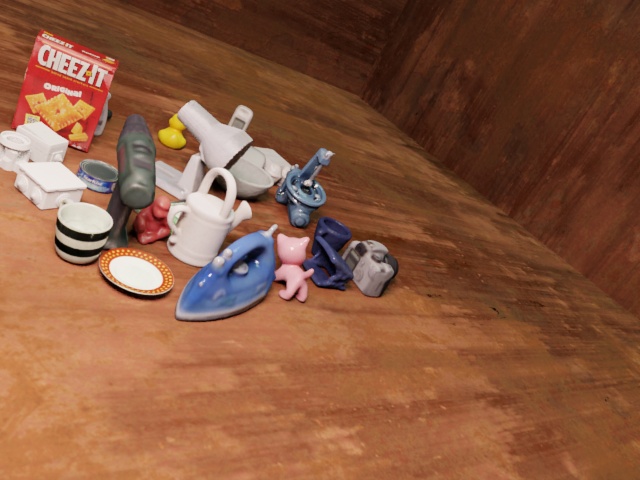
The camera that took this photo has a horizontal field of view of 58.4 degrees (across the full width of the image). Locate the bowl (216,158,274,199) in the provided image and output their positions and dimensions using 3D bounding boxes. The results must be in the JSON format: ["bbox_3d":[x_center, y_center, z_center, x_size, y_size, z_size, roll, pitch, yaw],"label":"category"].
[{"bbox_3d":[-0.211,-0.156,1.507,0.168,0.074,0.167,25,23,-11],"label":"bowl"}]

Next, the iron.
[{"bbox_3d":[-0.158,0.051,1.044,0.118,0.141,0.259,34,23,11],"label":"iron"}]

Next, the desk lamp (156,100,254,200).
[{"bbox_3d":[-0.282,-0.199,1.328,0.203,0.213,0.118,30,22,1],"label":"desk lamp"}]

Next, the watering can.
[{"bbox_3d":[-0.214,-0.053,1.127,0.100,0.194,0.173,35,23,14],"label":"watering can"}]

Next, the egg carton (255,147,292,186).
[{"bbox_3d":[-0.153,-0.222,1.724,0.150,0.069,0.108,42,25,28],"label":"egg carton"}]

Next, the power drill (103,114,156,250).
[{"bbox_3d":[-0.353,-0.097,1.033,0.076,0.208,0.229,14,27,-33],"label":"power drill"}]

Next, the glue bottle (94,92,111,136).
[{"bbox_3d":[-0.533,-0.332,1.361,0.037,0.173,0.078,41,25,26],"label":"glue bottle"}]

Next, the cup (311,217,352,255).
[{"bbox_3d":[0.013,0.005,1.409,0.091,0.095,0.118,39,24,21],"label":"cup"}]

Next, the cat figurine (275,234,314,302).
[{"bbox_3d":[-0.054,0.048,1.207,0.067,0.117,0.127,9,30,-40],"label":"cat figurine"}]

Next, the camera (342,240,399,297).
[{"bbox_3d":[0.145,0.064,1.435,0.137,0.100,0.142,11,29,-38],"label":"camera"}]

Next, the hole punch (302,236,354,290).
[{"bbox_3d":[0.026,0.051,1.333,0.101,0.091,0.108,11,29,-38],"label":"hole punch"}]

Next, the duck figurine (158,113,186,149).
[{"bbox_3d":[-0.399,-0.306,1.584,0.078,0.086,0.104,21,24,-21],"label":"duck figurine"}]

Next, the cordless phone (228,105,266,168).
[{"bbox_3d":[-0.210,-0.270,1.604,0.148,0.185,0.094,25,23,-10],"label":"cordless phone"}]

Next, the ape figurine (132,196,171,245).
[{"bbox_3d":[-0.320,-0.045,1.116,0.078,0.092,0.076,16,26,-30],"label":"ape figurine"}]

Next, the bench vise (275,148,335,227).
[{"bbox_3d":[-0.047,-0.170,1.543,0.122,0.219,0.206,8,31,-42],"label":"bench vise"}]
